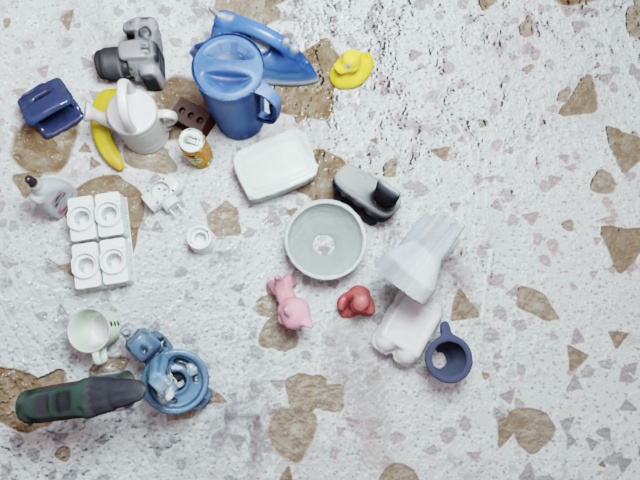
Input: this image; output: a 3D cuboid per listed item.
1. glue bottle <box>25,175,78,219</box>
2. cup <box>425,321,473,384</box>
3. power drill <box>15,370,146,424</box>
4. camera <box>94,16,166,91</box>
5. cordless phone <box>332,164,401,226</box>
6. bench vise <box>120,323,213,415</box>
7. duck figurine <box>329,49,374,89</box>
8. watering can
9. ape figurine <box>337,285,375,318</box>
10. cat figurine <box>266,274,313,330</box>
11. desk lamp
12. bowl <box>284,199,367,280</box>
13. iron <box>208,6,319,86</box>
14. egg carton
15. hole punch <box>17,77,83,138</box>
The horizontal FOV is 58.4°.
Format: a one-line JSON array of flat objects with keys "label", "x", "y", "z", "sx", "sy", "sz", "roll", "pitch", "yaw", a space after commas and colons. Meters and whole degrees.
[{"label": "glue bottle", "x": -0.534, "y": -0.094, "z": 1.120, "sx": 0.037, "sy": 0.173, "sz": 0.078, "roll": 26, "pitch": 79, "yaw": 3}, {"label": "cup", "x": 0.244, "y": 0.222, "z": 1.135, "sx": 0.091, "sy": 0.095, "sz": 0.118, "roll": -5, "pitch": 79, "yaw": -3}, {"label": "power drill", "x": -0.407, "y": 0.281, "z": 1.037, "sx": 0.229, "sy": 0.208, "sz": 0.075, "roll": -9, "pitch": 80, "yaw": -4}, {"label": "camera", "x": -0.407, "y": -0.399, "z": 1.220, "sx": 0.137, "sy": 0.101, "sz": 0.143, "roll": -6, "pitch": 80, "yaw": -3}, {"label": "cordless phone", "x": 0.099, "y": -0.108, "z": 1.145, "sx": 0.147, "sy": 0.185, "sz": 0.094, "roll": 32, "pitch": 80, "yaw": 4}, {"label": "bench vise", "x": -0.299, "y": 0.242, "z": 1.043, "sx": 0.207, "sy": 0.219, "sz": 0.121, "roll": 26, "pitch": 79, "yaw": 3}, {"label": "duck figurine", "x": 0.071, "y": -0.384, "z": 1.246, "sx": 0.104, "sy": 0.086, "sz": 0.077, "roll": -30, "pitch": 82, "yaw": -7}, {"label": "watering can", "x": -0.379, "y": -0.248, "z": 1.145, "sx": 0.173, "sy": 0.194, "sz": 0.101, "roll": -23, "pitch": 81, "yaw": -6}, {"label": "ape figurine", "x": 0.077, "y": 0.126, "z": 1.147, "sx": 0.078, "sy": 0.092, "sz": 0.076, "roll": 30, "pitch": 80, "yaw": 4}, {"label": "cat figurine", "x": -0.061, "y": 0.125, "z": 1.128, "sx": 0.067, "sy": 0.117, "sz": 0.128, "roll": -23, "pitch": 81, "yaw": -6}, {"label": "desk lamp", "x": 0.197, "y": 0.025, "z": 1.110, "sx": 0.118, "sy": 0.213, "sz": 0.203, "roll": 38, "pitch": 80, "yaw": 5}, {"label": "bowl", "x": 0.011, "y": 0.004, "z": 1.176, "sx": 0.167, "sy": 0.074, "sz": 0.167, "roll": 1, "pitch": 79, "yaw": -2}, {"label": "iron", "x": -0.120, "y": -0.416, "z": 1.215, "sx": 0.258, "sy": 0.141, "sz": 0.119, "roll": 20, "pitch": 79, "yaw": 1}, {"label": "egg carton", "x": 0.178, "y": 0.174, "z": 1.154, "sx": 0.107, "sy": 0.069, "sz": 0.150, "roll": 30, "pitch": 80, "yaw": 3}, {"label": "hole punch", "x": -0.571, "y": -0.283, "z": 1.196, "sx": 0.109, "sy": 0.091, "sz": 0.101, "roll": -34, "pitch": 82, "yaw": -8}]
